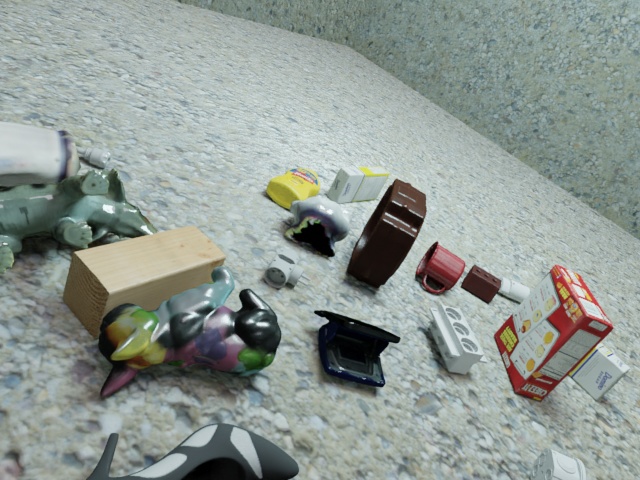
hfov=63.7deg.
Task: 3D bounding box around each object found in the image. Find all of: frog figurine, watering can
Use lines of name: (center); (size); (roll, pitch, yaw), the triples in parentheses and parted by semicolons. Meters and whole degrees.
frog figurine: (0.003, -0.057, 1.137); (0.137, 0.120, 0.163); (10, 39, 8)
watering can: (-0.501, -0.128, 0.821); (0.224, 0.103, 0.351); (2, 18, -34)
